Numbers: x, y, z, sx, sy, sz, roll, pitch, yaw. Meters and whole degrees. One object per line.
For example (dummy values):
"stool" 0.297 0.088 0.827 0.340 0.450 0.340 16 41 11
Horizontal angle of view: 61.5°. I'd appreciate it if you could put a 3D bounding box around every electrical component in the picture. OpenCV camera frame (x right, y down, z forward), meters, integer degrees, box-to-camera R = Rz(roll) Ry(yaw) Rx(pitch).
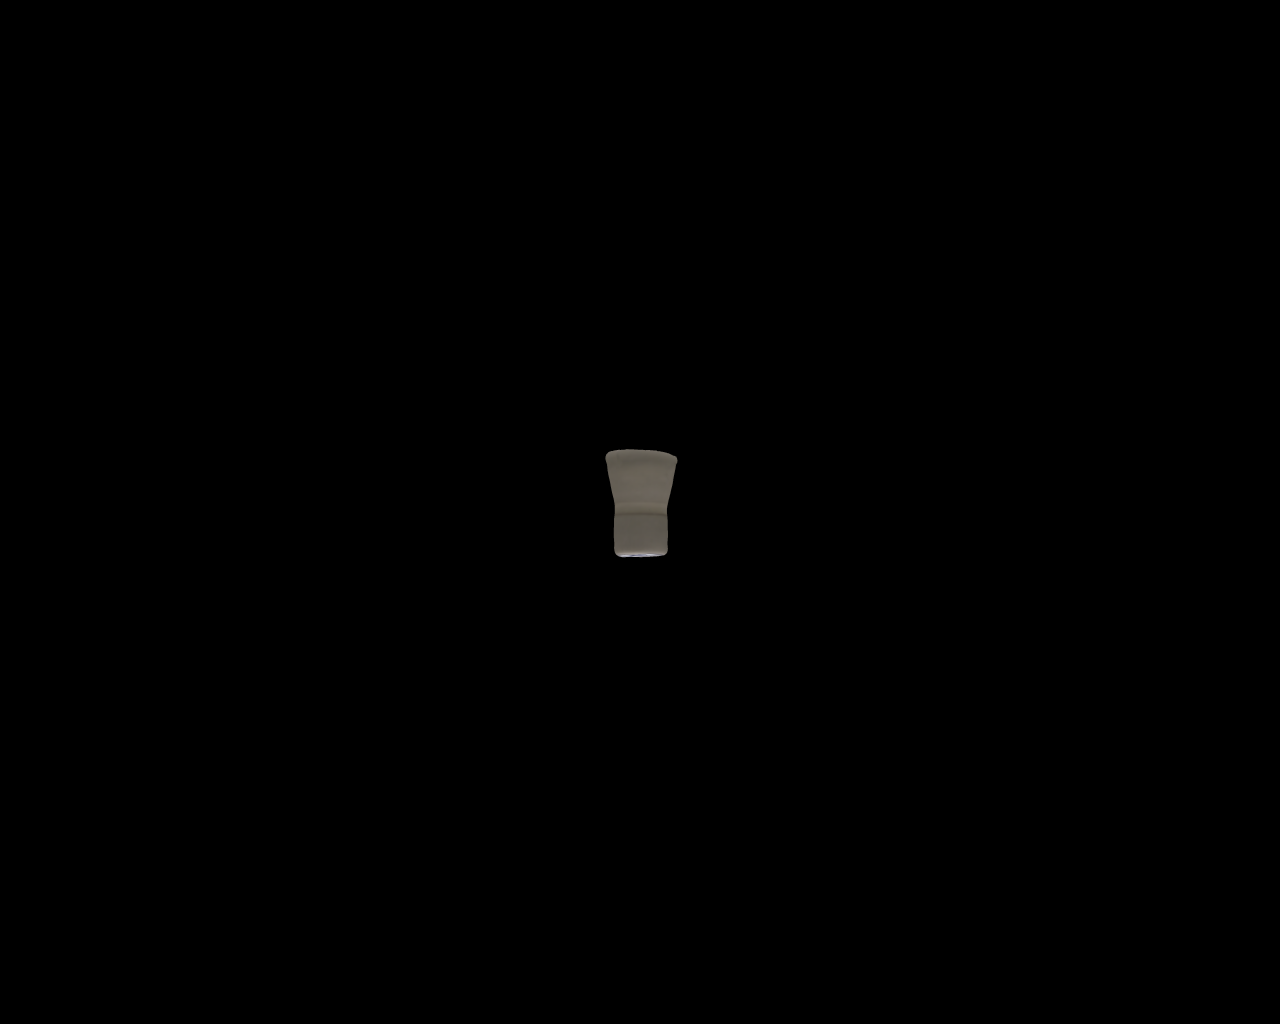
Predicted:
"electrical component" 0.001 -0.003 0.650 0.044 0.065 0.044 0 -7 0
